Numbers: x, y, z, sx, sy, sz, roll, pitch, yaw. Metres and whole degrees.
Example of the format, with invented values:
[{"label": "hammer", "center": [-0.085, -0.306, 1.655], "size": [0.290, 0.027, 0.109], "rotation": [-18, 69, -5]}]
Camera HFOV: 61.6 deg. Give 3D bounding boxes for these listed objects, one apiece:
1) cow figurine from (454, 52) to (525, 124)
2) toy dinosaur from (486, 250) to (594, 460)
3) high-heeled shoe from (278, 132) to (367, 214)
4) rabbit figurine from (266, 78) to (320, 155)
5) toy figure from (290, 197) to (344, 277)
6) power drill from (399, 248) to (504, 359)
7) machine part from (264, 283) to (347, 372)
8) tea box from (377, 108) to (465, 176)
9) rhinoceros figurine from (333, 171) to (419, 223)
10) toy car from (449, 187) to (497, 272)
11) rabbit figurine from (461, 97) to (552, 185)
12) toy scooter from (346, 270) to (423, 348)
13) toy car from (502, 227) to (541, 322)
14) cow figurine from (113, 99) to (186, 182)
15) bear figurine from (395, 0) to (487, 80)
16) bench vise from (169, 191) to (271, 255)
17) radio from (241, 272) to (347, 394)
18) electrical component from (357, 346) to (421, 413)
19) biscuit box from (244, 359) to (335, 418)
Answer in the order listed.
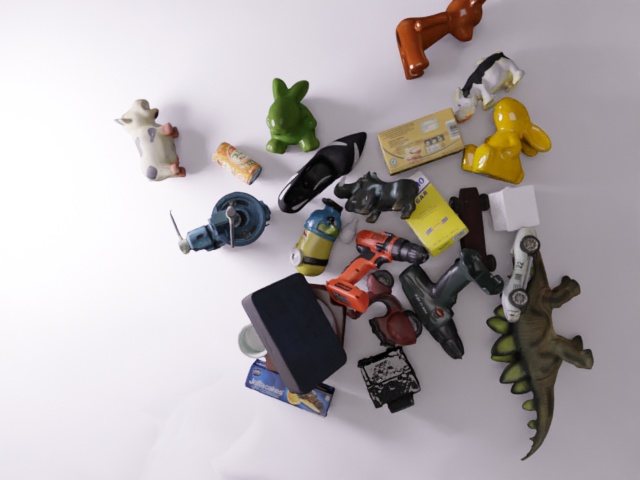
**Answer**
[{"label": "cow figurine", "center": [0.346, -0.331, 1.161], "size": [0.167, 0.068, 0.098], "rotation": [-37, 83, 3]}, {"label": "toy dinosaur", "center": [0.469, 0.231, 1.157], "size": [0.199, 0.105, 0.471], "rotation": [-8, 82, 14]}, {"label": "high-heeled shoe", "center": [0.005, -0.153, 1.168], "size": [0.086, 0.145, 0.248], "rotation": [44, 98, 2]}, {"label": "rabbit figurine", "center": [-0.061, -0.266, 1.158], "size": [0.121, 0.170, 0.159], "rotation": [6, 94, 6]}, {"label": "toy figure", "center": [-0.002, -0.003, 1.208], "size": [0.089, 0.082, 0.180], "rotation": [29, 93, 6]}, {"label": "power drill", "center": [0.290, 0.126, 1.148], "size": [0.232, 0.086, 0.207], "rotation": [53, 138, 9]}, {"label": "machine part", "center": [-0.043, 0.197, 1.218], "size": [0.201, 0.087, 0.201], "rotation": [5, 94, 7]}, {"label": "tea box", "center": [0.219, -0.213, 1.180], "size": [0.170, 0.068, 0.098], "rotation": [-17, 90, 8]}, {"label": "rhinoceros figurine", "center": [0.117, -0.098, 1.163], "size": [0.191, 0.073, 0.112], "rotation": [2, 77, 30]}, {"label": "toy car", "center": [0.333, -0.014, 1.183], "size": [0.089, 0.053, 0.202], "rotation": [-8, 90, -9]}, {"label": "rabbit figurine", "center": [0.400, -0.211, 1.135], "size": [0.162, 0.122, 0.173], "rotation": [12, 92, 1]}, {"label": "toy scooter", "center": [0.135, 0.167, 1.187], "size": [0.135, 0.075, 0.184], "rotation": [-29, 85, -22]}, {"label": "toy car", "center": [0.413, 0.072, 1.111], "size": [0.056, 0.073, 0.201], "rotation": [13, 74, 20]}, {"label": "cow figurine", "center": [-0.394, -0.230, 1.244], "size": [0.127, 0.085, 0.194], "rotation": [-12, 92, 1]}, {"label": "bear figurine", "center": [0.265, -0.436, 1.145], "size": [0.196, 0.120, 0.131], "rotation": [-15, 94, 2]}, {"label": "bench vise", "center": [-0.211, -0.035, 1.161], "size": [0.224, 0.240, 0.128], "rotation": [-13, 87, -9]}, {"label": "radio", "center": [-0.051, 0.189, 1.113], "size": [0.131, 0.073, 0.229], "rotation": [-28, 90, -27]}, {"label": "electrical component", "center": [0.161, 0.317, 1.214], "size": [0.115, 0.058, 0.134], "rotation": [-26, 89, 9]}, {"label": "biscuit box", "center": [-0.070, 0.339, 1.237], "size": [0.203, 0.063, 0.059], "rotation": [19, 93, 5]}]
